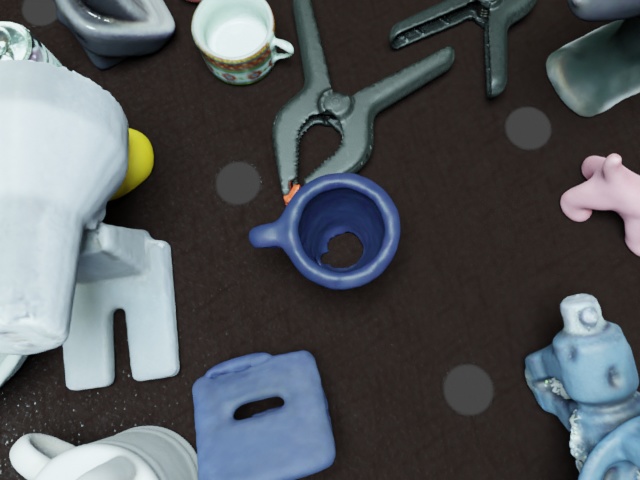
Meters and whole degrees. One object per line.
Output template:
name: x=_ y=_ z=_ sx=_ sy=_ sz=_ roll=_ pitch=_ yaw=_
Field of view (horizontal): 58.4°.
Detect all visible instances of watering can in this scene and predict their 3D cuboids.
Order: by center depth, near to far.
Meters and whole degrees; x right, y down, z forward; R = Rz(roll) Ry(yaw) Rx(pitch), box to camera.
watering can: x=-0.143 y=0.192 z=0.392 sx=0.172 sy=0.194 sz=0.101 roll=12 pitch=79 yaw=4

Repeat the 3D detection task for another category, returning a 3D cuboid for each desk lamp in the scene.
desk lamp: x=-0.182 y=0.006 z=0.422 sx=0.118 sy=0.213 sz=0.203 roll=-9 pitch=78 yaw=0

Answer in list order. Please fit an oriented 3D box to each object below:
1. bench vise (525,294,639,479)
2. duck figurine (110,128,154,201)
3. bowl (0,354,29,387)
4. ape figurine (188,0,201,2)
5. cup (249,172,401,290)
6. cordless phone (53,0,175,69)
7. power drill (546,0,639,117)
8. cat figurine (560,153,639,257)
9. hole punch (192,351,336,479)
bench vise: x=0.211 y=0.143 z=0.379 sx=0.121 sy=0.220 sz=0.207 roll=-36 pitch=79 yaw=-5
duck figurine: x=-0.209 y=-0.079 z=0.505 sx=0.104 sy=0.086 sz=0.077 roll=-11 pitch=78 yaw=0
bowl: x=-0.305 y=0.063 z=0.484 sx=0.167 sy=0.075 sz=0.167 roll=0 pitch=78 yaw=2
ape figurine: x=-0.123 y=-0.279 z=0.540 sx=0.077 sy=0.092 sz=0.076 roll=17 pitch=79 yaw=5
cup: x=0.004 y=0.002 z=0.478 sx=0.117 sy=0.095 sz=0.092 roll=-5 pitch=78 yaw=1
cordless phone: x=-0.209 y=-0.248 z=0.489 sx=0.094 sy=0.185 sz=0.147 roll=-35 pitch=79 yaw=-5
power drill: x=0.263 y=-0.182 z=0.450 sx=0.229 sy=0.208 sz=0.075 roll=-29 pitch=79 yaw=-4
cat figurine: x=0.281 y=-0.035 z=0.466 sx=0.127 sy=0.118 sz=0.067 roll=28 pitch=81 yaw=7
hole punch: x=-0.047 y=0.141 z=0.453 sx=0.108 sy=0.091 sz=0.101 roll=-15 pitch=78 yaw=-1
